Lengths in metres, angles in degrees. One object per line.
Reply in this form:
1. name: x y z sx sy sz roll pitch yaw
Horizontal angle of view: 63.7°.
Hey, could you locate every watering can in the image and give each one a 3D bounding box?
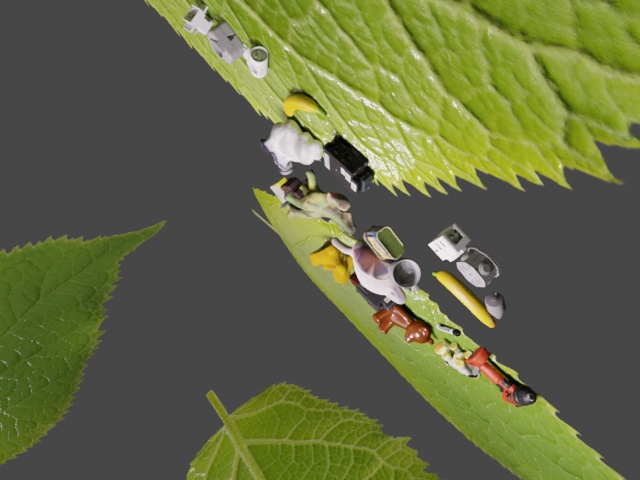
1. watering can: 0.144 0.070 1.656 0.352 0.105 0.220 43 166 25

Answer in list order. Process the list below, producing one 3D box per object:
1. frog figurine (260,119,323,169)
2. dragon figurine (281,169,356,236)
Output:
1. frog figurine: -0.061 -0.269 1.418 0.159 0.125 0.135 -7 121 31
2. dragon figurine: 0.005 -0.084 1.671 0.243 0.124 0.404 39 162 5
